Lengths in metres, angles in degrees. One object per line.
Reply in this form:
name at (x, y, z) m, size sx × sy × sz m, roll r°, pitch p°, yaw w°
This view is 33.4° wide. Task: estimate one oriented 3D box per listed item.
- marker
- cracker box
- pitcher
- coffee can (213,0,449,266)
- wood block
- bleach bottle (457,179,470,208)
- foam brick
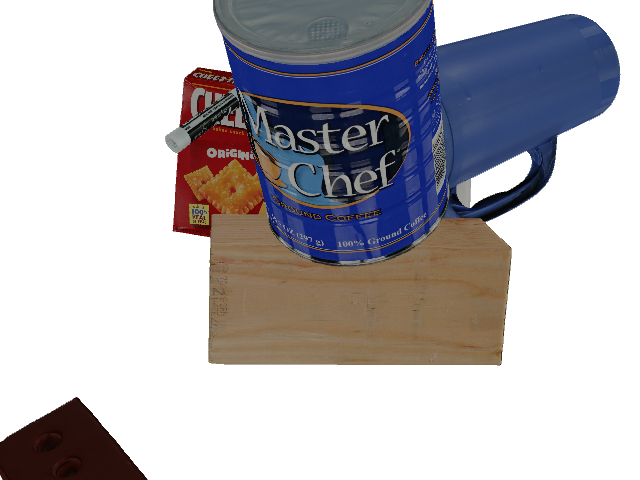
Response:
marker at (-0.094, -0.120, 0.990) m, size 0.121 × 0.020 × 0.020 m, roll -41°, pitch 23°, yaw -30°
cracker box at (-0.102, -0.105, 1.399) m, size 0.164 × 0.214 × 0.072 m, roll 10°, pitch 23°, yaw 7°
pitcher at (0.171, -0.127, 1.016) m, size 0.242 × 0.149 × 0.145 m, roll -22°, pitch 45°, yaw -29°
coffee can at (0.010, -0.071, 0.539) m, size 0.103 × 0.102 × 0.140 m, roll 0°, pitch -43°, yaw 11°
wood block at (0.023, 0.035, 0.773) m, size 0.206 × 0.090 × 0.091 m, roll 1°, pitch 14°, yaw -6°
bleach bottle at (0.136, -0.051, 1.199) m, size 0.068 × 0.251 × 0.102 m, roll -1°, pitch 24°, yaw -12°
foam brick at (-0.119, 0.128, 0.528) m, size 0.052 × 0.051 × 0.078 m, roll -30°, pitch 42°, yaw -25°
